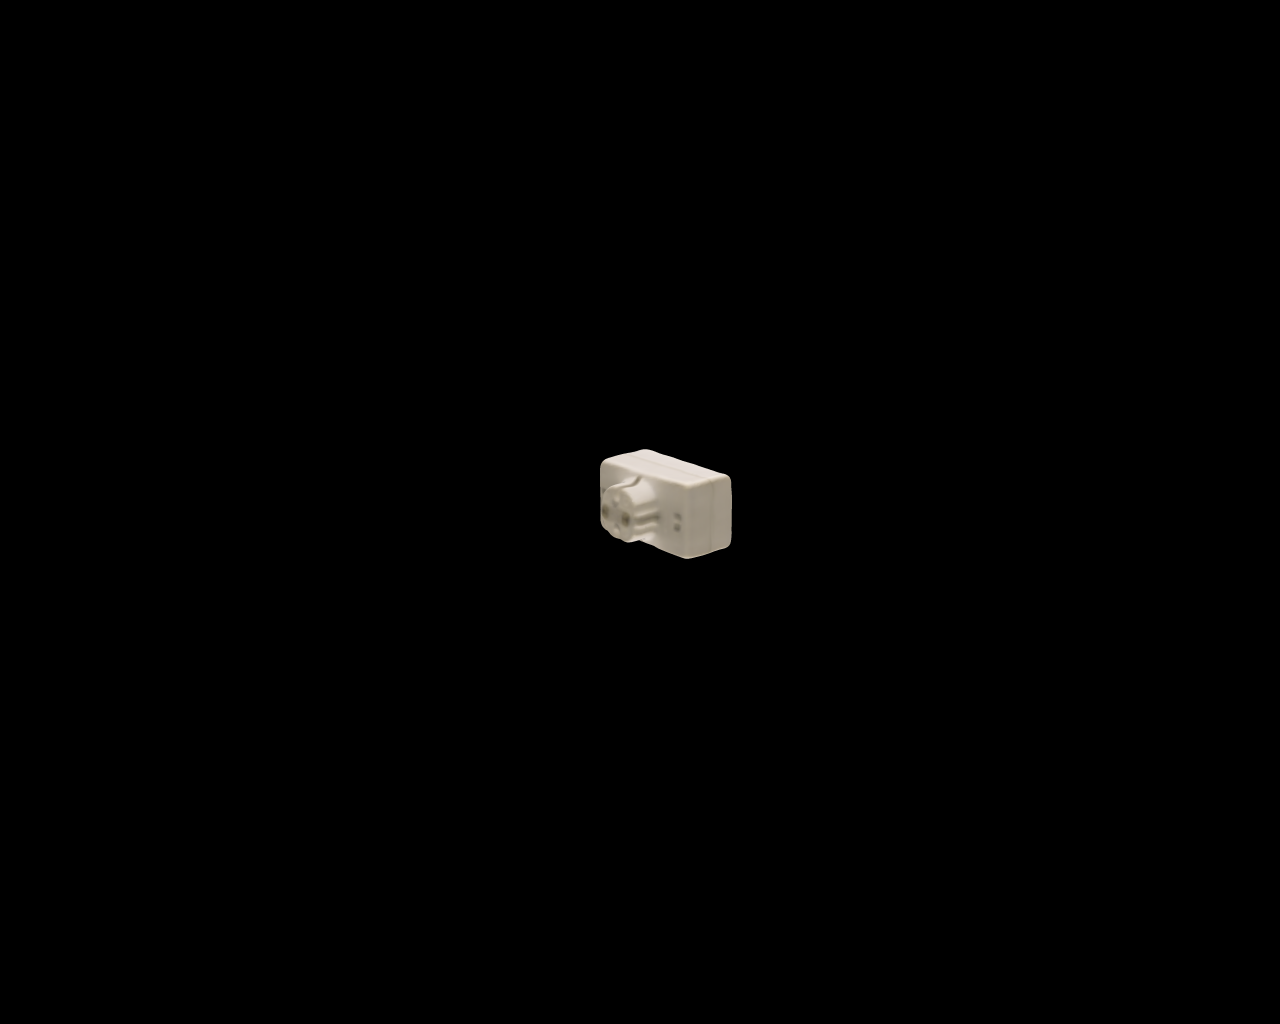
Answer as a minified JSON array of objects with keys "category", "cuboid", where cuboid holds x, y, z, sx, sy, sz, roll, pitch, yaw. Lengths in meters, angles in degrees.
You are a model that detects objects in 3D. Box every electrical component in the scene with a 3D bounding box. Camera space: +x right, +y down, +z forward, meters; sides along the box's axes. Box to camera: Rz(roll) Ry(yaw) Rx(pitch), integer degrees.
[{"category":"electrical component","cuboid":[0.001,-0.003,0.650,0.076,0.047,0.083,-14,22,-38]}]
